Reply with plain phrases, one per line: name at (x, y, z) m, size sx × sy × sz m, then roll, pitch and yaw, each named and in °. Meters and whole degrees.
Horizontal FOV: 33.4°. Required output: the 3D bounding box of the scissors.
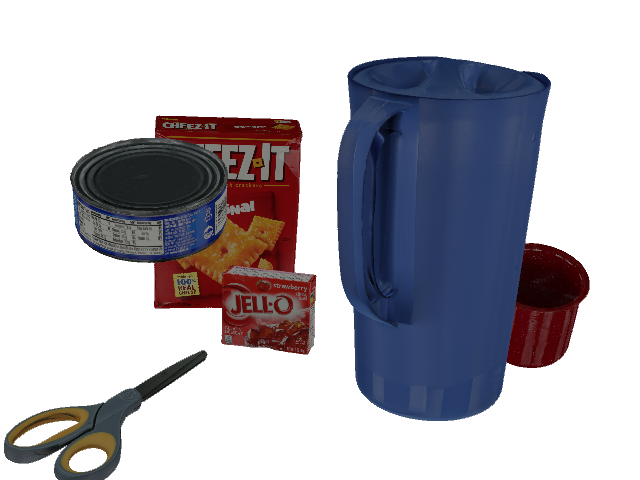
scissors at (-0.149, 0.141, 0.848) m, size 0.201 × 0.016 × 0.096 m, roll -17°, pitch 36°, yaw -36°

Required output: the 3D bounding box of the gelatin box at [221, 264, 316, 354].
gelatin box at (-0.050, 0.066, 1.018) m, size 0.089 × 0.073 × 0.030 m, roll 6°, pitch 17°, yaw 13°

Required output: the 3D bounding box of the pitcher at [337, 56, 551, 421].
pitcher at (0.075, 0.001, 0.736) m, size 0.149 × 0.243 × 0.145 m, roll -1°, pitch 21°, yaw -7°

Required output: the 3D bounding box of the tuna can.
tuna can at (-0.094, -0.023, 0.593) m, size 0.086 × 0.034 × 0.086 m, roll 2°, pitch 32°, yaw -2°

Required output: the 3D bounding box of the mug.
mug at (0.189, 0.055, 0.989) m, size 0.093 × 0.081 × 0.117 m, roll -13°, pitch 42°, yaw -17°

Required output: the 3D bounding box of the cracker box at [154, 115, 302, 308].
cracker box at (-0.108, -0.029, 1.219) m, size 0.164 × 0.214 × 0.072 m, roll 1°, pitch 22°, yaw -8°
